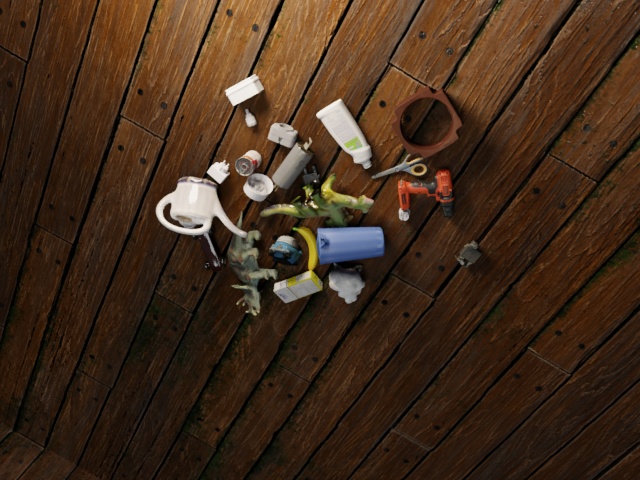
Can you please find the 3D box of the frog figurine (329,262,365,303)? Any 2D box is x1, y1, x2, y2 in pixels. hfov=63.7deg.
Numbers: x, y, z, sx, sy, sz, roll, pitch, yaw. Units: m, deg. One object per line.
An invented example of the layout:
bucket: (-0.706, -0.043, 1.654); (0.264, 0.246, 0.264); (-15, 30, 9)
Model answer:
frog figurine: (0.102, 0.173, 1.973); (0.137, 0.124, 0.158); (0, 103, -8)

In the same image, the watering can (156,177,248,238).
watering can: (-0.432, -0.120, 1.937); (0.347, 0.102, 0.228); (9, 71, -6)

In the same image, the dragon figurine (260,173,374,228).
dragon figurine: (0.006, -0.095, 1.884); (0.407, 0.125, 0.239); (-21, 121, 26)
